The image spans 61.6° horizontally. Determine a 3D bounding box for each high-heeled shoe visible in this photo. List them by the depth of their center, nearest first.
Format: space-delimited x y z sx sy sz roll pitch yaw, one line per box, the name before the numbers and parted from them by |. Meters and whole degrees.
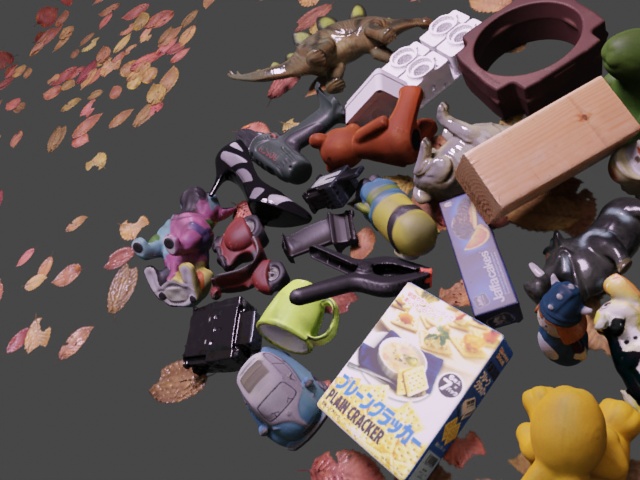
high-heeled shoe | -0.103 -0.113 1.033 0.249 0.086 0.145 19 63 18

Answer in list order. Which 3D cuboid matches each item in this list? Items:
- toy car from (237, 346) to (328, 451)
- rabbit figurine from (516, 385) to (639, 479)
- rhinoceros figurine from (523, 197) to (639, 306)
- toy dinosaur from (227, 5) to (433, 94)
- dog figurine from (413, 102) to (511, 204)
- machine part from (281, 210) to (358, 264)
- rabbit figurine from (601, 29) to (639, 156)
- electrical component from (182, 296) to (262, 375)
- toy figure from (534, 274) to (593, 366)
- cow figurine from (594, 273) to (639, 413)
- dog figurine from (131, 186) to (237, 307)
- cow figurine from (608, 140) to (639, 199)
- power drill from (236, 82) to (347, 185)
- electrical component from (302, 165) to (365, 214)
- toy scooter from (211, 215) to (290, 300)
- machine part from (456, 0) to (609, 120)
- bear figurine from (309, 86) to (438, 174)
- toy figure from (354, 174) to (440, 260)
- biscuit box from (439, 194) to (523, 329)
toy car | -0.066 0.213 0.778 0.109 0.102 0.162 -45 50 -6
rabbit figurine | 0.247 0.212 0.548 0.122 0.173 0.162 18 65 34
rhinoceros figurine | 0.350 0.017 0.690 0.190 0.073 0.112 -42 49 -2
toy dinosaur | 0.018 -0.404 1.156 0.472 0.104 0.199 -15 42 6
dog figurine | 0.255 -0.110 0.823 0.191 0.121 0.172 23 96 24
machine part | -0.002 -0.003 0.935 0.139 0.039 0.084 -18 56 17
rabbit figurine | 0.443 -0.214 0.731 0.159 0.170 0.121 -20 51 18
electrical component | -0.158 0.159 0.899 0.134 0.058 0.115 -14 55 22
toy figure | 0.280 0.099 0.618 0.064 0.154 0.058 21 69 38
cow figurine | 0.359 0.123 0.599 0.098 0.068 0.167 -43 58 21
dog figurine | -0.236 0.004 1.031 0.109 0.191 0.219 -11 20 28
cow figurine | 0.472 -0.110 0.689 0.195 0.127 0.085 -11 58 6
power drill | -0.055 -0.224 1.093 0.207 0.085 0.232 -38 48 -3
electrical component | 0.034 -0.093 0.937 0.119 0.047 0.075 -13 30 39
toy scooter | -0.143 0.039 0.955 0.135 0.075 0.184 -27 51 -5
machine part | 0.354 -0.310 0.908 0.201 0.087 0.202 -33 49 7
bear figurine | 0.091 -0.183 0.956 0.196 0.120 0.132 3 57 38
toy figure | 0.116 -0.041 0.857 0.082 0.089 0.180 -41 50 8
biscuit box | 0.227 0.026 0.764 0.063 0.059 0.203 -21 51 17
